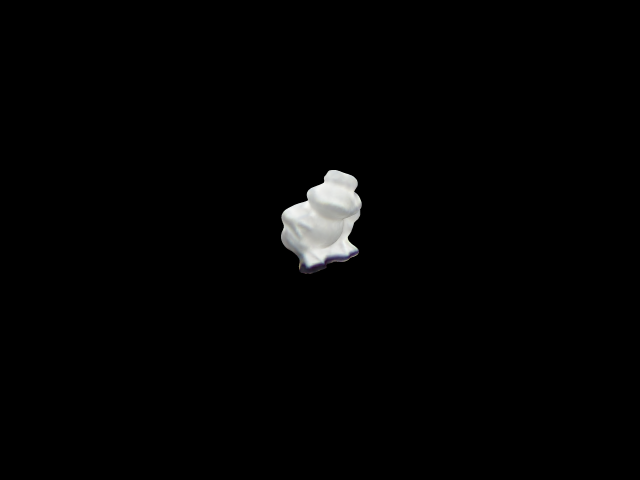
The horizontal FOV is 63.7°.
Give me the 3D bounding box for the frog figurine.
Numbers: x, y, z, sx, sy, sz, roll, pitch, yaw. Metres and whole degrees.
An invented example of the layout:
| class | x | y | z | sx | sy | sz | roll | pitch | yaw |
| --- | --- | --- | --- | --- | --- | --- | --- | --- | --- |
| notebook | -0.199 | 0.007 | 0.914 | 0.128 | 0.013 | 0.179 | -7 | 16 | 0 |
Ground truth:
| class | x | y | z | sx | sy | sz | roll | pitch | yaw |
| --- | --- | --- | --- | --- | --- | --- | --- | --- | --- |
| frog figurine | 0.003 | -0.043 | 0.850 | 0.138 | 0.156 | 0.125 | -6 | 24 | -14 |
